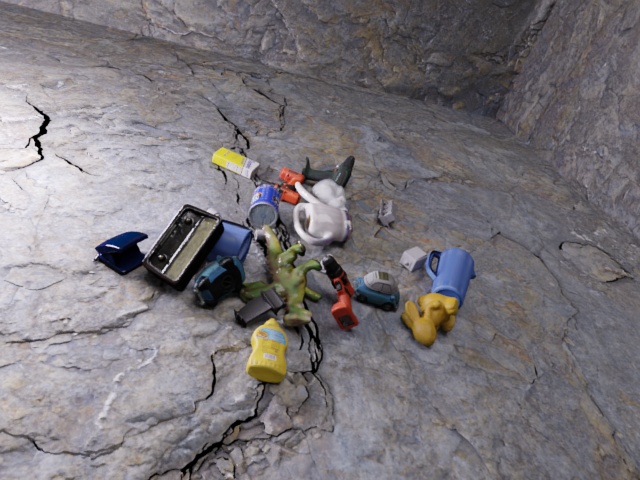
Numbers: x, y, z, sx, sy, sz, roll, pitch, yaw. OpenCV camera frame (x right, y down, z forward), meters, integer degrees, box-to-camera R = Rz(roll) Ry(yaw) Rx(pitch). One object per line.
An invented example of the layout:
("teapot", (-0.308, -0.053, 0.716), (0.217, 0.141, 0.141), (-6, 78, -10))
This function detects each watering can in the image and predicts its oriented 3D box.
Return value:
("watering can", (0.006, -0.096, 1.914), (0.224, 0.102, 0.356), (12, 39, -15))

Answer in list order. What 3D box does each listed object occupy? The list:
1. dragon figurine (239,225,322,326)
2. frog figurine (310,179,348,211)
("dragon figurine", (-0.139, 0.109, 1.545), (0.245, 0.119, 0.416), (-20, 48, -36))
("frog figurine", (0.037, -0.160, 2.036), (0.137, 0.120, 0.163), (-22, 51, -4))
